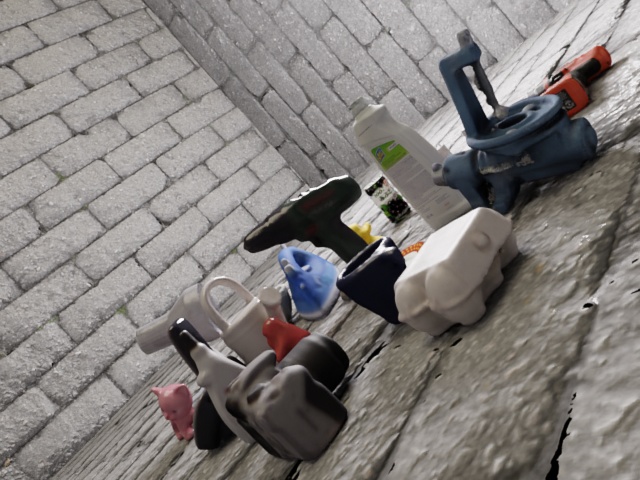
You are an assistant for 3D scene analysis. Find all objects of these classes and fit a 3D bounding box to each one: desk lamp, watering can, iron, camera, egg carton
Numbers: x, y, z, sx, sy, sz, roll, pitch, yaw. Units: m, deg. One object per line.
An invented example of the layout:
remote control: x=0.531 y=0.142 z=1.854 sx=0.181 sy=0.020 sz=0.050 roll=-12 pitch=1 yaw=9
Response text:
desk lamp: x=-0.261 y=0.225 z=1.184 sx=0.203 sy=0.213 sz=0.118 roll=-42 pitch=6 yaw=3
watering can: x=-0.117 y=0.136 z=0.966 sx=0.172 sy=0.194 sz=0.101 roll=-40 pitch=6 yaw=20
iron: x=-0.037 y=0.072 z=1.162 sx=0.118 sy=0.141 sz=0.258 roll=-42 pitch=6 yaw=3
camera: x=-0.028 y=0.163 z=0.646 sx=0.137 sy=0.101 sz=0.143 roll=-45 pitch=7 yaw=-28
egg carton: x=0.145 y=0.031 z=0.605 sx=0.150 sy=0.069 sz=0.107 roll=-47 pitch=8 yaw=-39

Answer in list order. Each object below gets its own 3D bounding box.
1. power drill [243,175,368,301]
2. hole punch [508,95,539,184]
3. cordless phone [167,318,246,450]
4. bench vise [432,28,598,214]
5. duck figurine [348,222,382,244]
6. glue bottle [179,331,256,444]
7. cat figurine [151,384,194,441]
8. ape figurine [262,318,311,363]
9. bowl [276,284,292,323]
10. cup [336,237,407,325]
power drill: x=0.009 y=0.004 z=1.023 sx=0.230 sy=0.208 sz=0.075 roll=-44 pitch=6 yaw=-12
hole punch: x=0.283 y=-0.139 z=0.819 sx=0.101 sy=0.091 sz=0.108 roll=-45 pitch=7 yaw=-25
cordless phone: x=-0.188 y=0.217 z=0.892 sx=0.094 sy=0.185 sz=0.148 roll=-40 pitch=6 yaw=18
bench vise: x=0.202 y=-0.139 z=0.726 sx=0.207 sy=0.220 sz=0.122 roll=-39 pitch=7 yaw=31
duck figurine: x=0.079 y=0.010 z=1.120 sx=0.105 sy=0.086 sz=0.077 roll=-45 pitch=7 yaw=-26
glue bottle: x=-0.128 y=0.188 z=0.770 sx=0.078 sy=0.173 sz=0.037 roll=-47 pitch=8 yaw=-35
cat figurine: x=-0.270 y=0.313 z=1.075 sx=0.067 sy=0.118 sz=0.127 roll=-46 pitch=7 yaw=-32
ape figurine: x=-0.052 y=0.157 z=0.888 sx=0.076 sy=0.092 sz=0.078 roll=-37 pitch=8 yaw=39
bowl: x=-0.115 y=0.178 z=1.248 sx=0.167 sy=0.075 sz=0.167 roll=-42 pitch=6 yaw=6
cup: x=0.087 y=0.054 z=0.704 sx=0.092 sy=0.095 sz=0.117 roll=-46 pitch=7 yaw=-29
